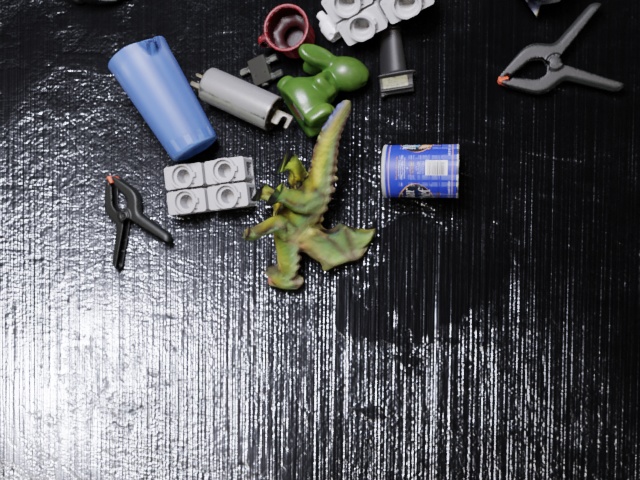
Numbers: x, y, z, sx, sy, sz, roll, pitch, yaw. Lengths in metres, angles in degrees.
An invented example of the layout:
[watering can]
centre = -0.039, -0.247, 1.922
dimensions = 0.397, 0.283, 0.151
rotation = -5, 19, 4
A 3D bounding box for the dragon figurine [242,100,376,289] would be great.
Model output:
[dragon figurine]
centre = 0.003, -0.052, 1.024
dimensions = 0.240, 0.125, 0.405
rotation = 35, 111, -22

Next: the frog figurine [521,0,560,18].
[frog figurine]
centre = 0.414, -0.501, 0.913
dimensions = 0.157, 0.122, 0.140
rotation = -40, 63, 24
